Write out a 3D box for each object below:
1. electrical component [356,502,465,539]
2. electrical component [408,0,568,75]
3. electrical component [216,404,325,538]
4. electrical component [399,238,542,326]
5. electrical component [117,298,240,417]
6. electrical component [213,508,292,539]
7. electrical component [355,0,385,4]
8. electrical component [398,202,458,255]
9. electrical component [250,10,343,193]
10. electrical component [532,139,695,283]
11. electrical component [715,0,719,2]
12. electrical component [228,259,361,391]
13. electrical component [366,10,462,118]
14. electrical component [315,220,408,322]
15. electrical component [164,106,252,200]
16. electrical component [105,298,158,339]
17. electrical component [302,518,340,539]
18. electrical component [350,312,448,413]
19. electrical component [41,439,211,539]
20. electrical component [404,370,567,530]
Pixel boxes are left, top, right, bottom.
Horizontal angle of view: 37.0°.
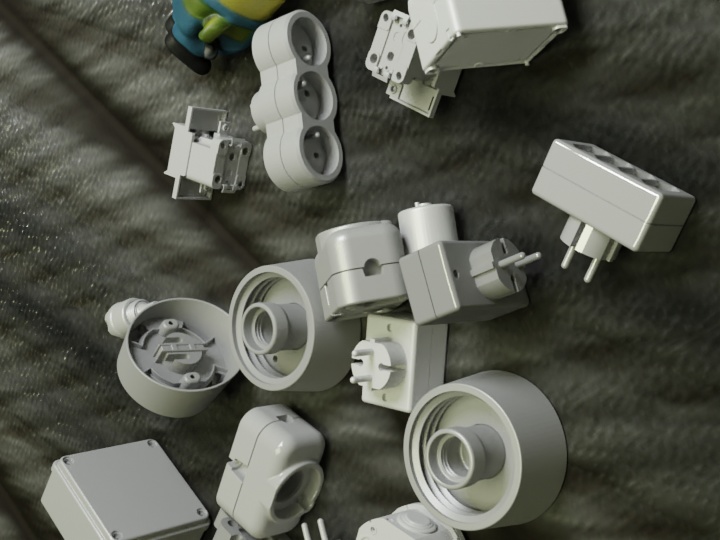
[{"bbox_3d":[0.036,0.212,0.778,0.080,0.051,0.080,1,91,42],"label":"electrical component"},{"bbox_3d":[0.087,-0.171,0.701,0.062,0.096,0.061,140,119,-68],"label":"electrical component"},{"bbox_3d":[-0.069,0.165,0.869,0.059,0.054,0.095,32,112,37],"label":"electrical component"},{"bbox_3d":[0.084,0.002,0.709,0.076,0.083,0.047,-25,74,40],"label":"electrical component"},{"bbox_3d":[-0.155,0.074,0.919,0.099,0.099,0.064,56,130,26],"label":"electrical component"},{"bbox_3d":[-0.095,0.241,0.893,0.078,0.058,0.057,37,111,35],"label":"electrical component"},{"bbox_3d":[0.058,-0.256,0.743,0.186,0.060,0.105,-2,89,42],"label":"electrical component"},{"bbox_3d":[0.051,-0.012,0.767,0.040,0.040,0.078,-13,83,41],"label":"electrical component"},{"bbox_3d":[-0.061,-0.130,0.858,0.074,0.052,0.138,-11,83,42],"label":"electrical component"},{"bbox_3d":[0.150,-0.030,0.673,0.083,0.047,0.075,36,113,36],"label":"electrical component"},{"bbox_3d":[0.215,-0.258,0.601,0.105,0.060,0.186,-22,76,40],"label":"electrical component"},{"bbox_3d":[-0.059,0.045,0.854,0.108,0.060,0.108,1,91,42],"label":"electrical component"},{"bbox_3d":[0.041,-0.153,0.758,0.042,0.064,0.081,32,111,36],"label":"electrical component"},{"bbox_3d":[0.000,0.000,0.781,0.095,0.054,0.059,133,128,-76],"label":"electrical component"},{"bbox_3d":[-0.130,-0.097,0.928,0.064,0.042,0.081,22,106,38],"label":"electrical component"},{"bbox_3d":[-0.209,0.042,1.006,0.061,0.035,0.035,-20,77,38],"label":"electrical component"},{"bbox_3d":[-0.028,0.235,0.840,0.077,0.044,0.079,-25,74,39],"label":"electrical component"},{"bbox_3d":[0.020,0.066,0.772,0.047,0.077,0.065,8,96,42],"label":"electrical component"},{"bbox_3d":[-0.209,0.213,0.960,0.108,0.109,0.056,45,122,32],"label":"electrical component"},{"bbox_3d":[0.078,0.124,0.731,0.108,0.060,0.108,1,91,42],"label":"electrical component"}]
